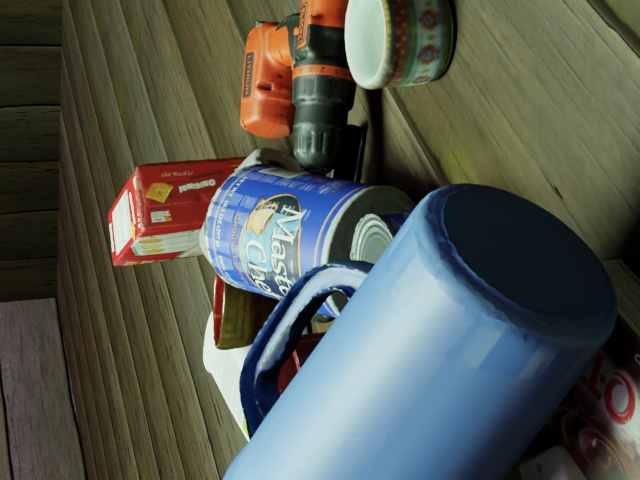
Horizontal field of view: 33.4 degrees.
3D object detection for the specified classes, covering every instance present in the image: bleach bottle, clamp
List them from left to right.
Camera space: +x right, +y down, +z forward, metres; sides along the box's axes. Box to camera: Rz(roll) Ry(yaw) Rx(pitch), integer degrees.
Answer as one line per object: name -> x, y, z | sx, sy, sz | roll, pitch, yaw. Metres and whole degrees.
bleach bottle -> -0.058, 0.177, 1.128 | 0.251, 0.068, 0.103 | -122, 33, -49
clamp -> 0.009, 0.005, 0.936 | 0.210, 0.036, 0.164 | 141, 124, -62

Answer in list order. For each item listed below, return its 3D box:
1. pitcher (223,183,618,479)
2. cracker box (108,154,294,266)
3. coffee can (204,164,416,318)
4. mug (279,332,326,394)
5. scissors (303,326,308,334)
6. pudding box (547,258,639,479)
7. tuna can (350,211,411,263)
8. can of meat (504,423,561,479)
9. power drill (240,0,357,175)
pitcher -> 0.041, 0.083, 0.568 | 0.145, 0.149, 0.243 | -73, 10, -54
cracker box -> -0.127, -0.030, 1.123 | 0.214, 0.164, 0.072 | 149, 113, -69
coffee can -> -0.005, 0.001, 0.807 | 0.141, 0.102, 0.103 | 14, 109, 46
mug -> 0.006, 0.127, 0.902 | 0.093, 0.081, 0.117 | -117, 29, -47
scissors -> -0.018, 0.055, 1.049 | 0.202, 0.016, 0.096 | 108, 153, -51
pudding box -> 0.153, 0.075, 0.539 | 0.113, 0.039, 0.090 | -121, 33, -52
tuna can -> 0.050, 0.025, 0.669 | 0.086, 0.033, 0.086 | 174, 90, -71
can of meat -> 0.106, 0.110, 0.652 | 0.084, 0.057, 0.102 | -115, 28, -44
power drill -> -0.016, -0.138, 0.915 | 0.188, 0.057, 0.184 | 171, 107, -69
